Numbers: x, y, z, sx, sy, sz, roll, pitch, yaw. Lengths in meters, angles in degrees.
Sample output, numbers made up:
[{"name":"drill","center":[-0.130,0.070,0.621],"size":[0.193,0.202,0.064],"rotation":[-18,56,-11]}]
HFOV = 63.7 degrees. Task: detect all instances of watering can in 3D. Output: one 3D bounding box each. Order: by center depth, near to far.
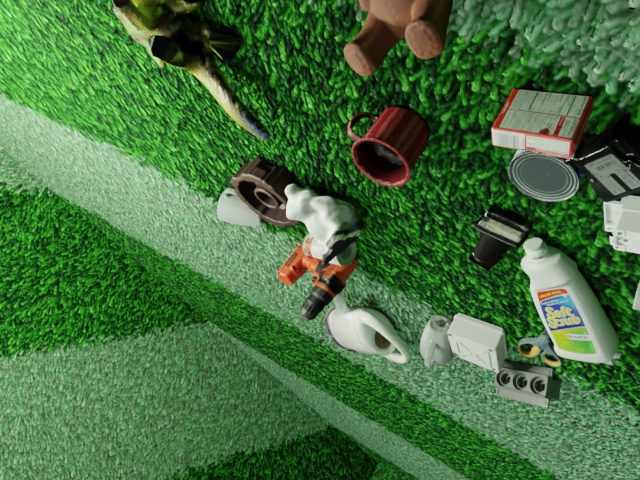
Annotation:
[{"name":"watering can","center":[0.089,0.210,1.341],"size":[0.344,0.106,0.223],"rotation":[44,154,-19]}]

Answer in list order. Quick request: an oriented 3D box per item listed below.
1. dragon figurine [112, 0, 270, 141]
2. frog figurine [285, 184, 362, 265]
[{"name":"dragon figurine","center":[-0.248,-0.332,0.863],"size":[0.245,0.123,0.403],"rotation":[30,159,55]},{"name":"frog figurine","center":[0.003,-0.051,1.017],"size":[0.161,0.123,0.135],"rotation":[56,173,19]}]
